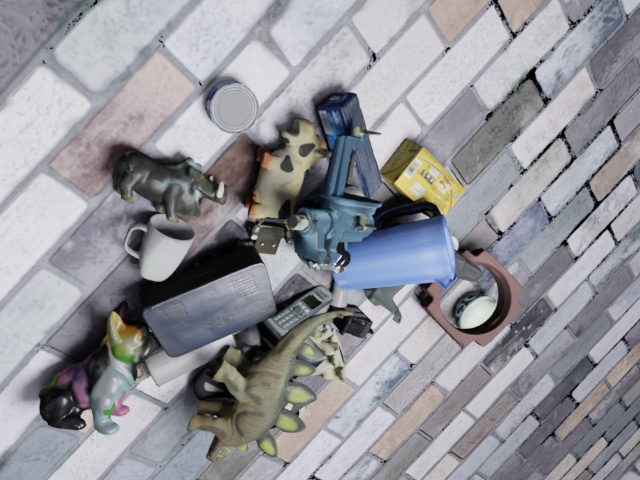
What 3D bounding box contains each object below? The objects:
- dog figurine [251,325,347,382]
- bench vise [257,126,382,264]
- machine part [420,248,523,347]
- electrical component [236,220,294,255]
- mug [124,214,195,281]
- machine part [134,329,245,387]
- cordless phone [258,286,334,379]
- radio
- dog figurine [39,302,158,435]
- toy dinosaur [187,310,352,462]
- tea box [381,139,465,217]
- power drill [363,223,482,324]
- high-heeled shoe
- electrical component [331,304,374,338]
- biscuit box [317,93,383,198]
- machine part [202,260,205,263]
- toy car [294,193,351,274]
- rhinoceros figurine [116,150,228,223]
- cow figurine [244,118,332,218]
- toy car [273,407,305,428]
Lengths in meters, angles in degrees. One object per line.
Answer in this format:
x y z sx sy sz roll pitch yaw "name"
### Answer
-0.047 0.273 1.198 0.191 0.121 0.172 -18 138 8 "dog figurine"
0.029 -0.084 0.944 0.223 0.129 0.240 3 103 -41 "bench vise"
0.356 0.134 1.278 0.201 0.087 0.201 45 88 -1 "machine part"
-0.102 -0.007 1.044 0.102 0.045 0.078 15 105 -32 "electrical component"
-0.288 0.017 0.941 0.109 0.081 0.107 12 117 -34 "mug"
-0.254 0.215 1.057 0.243 0.079 0.079 -26 123 -15 "machine part"
-0.022 0.182 1.114 0.184 0.147 0.088 -34 148 -29 "cordless phone"
-0.200 0.115 0.992 0.230 0.073 0.130 -22 123 -9 "radio"
-0.397 0.222 0.968 0.192 0.108 0.219 9 94 -1 "dog figurine"
-0.108 0.282 1.013 0.198 0.105 0.471 28 116 -4 "toy dinosaur"
0.219 -0.123 1.139 0.169 0.068 0.098 37 94 -37 "tea box"
0.213 0.085 1.190 0.232 0.086 0.207 36 110 -6 "power drill"
-0.143 0.318 1.154 0.249 0.086 0.145 -5 123 -14 "high-heeled shoe"
0.082 0.185 1.215 0.119 0.075 0.047 15 109 -36 "electrical component"
0.059 -0.177 1.022 0.063 0.059 0.202 -49 133 -36 "biscuit box"
-0.245 0.106 1.033 0.084 0.039 0.139 38 95 -27 "machine part"
-0.002 -0.003 1.058 0.109 0.103 0.161 9 65 -30 "toy car"
-0.251 -0.092 0.914 0.190 0.073 0.112 18 94 -31 "rhinoceros figurine"
-0.056 -0.127 0.986 0.127 0.086 0.194 12 106 -25 "cow figurine"
-0.130 0.407 1.231 0.202 0.056 0.073 -11 125 -21 "toy car"
